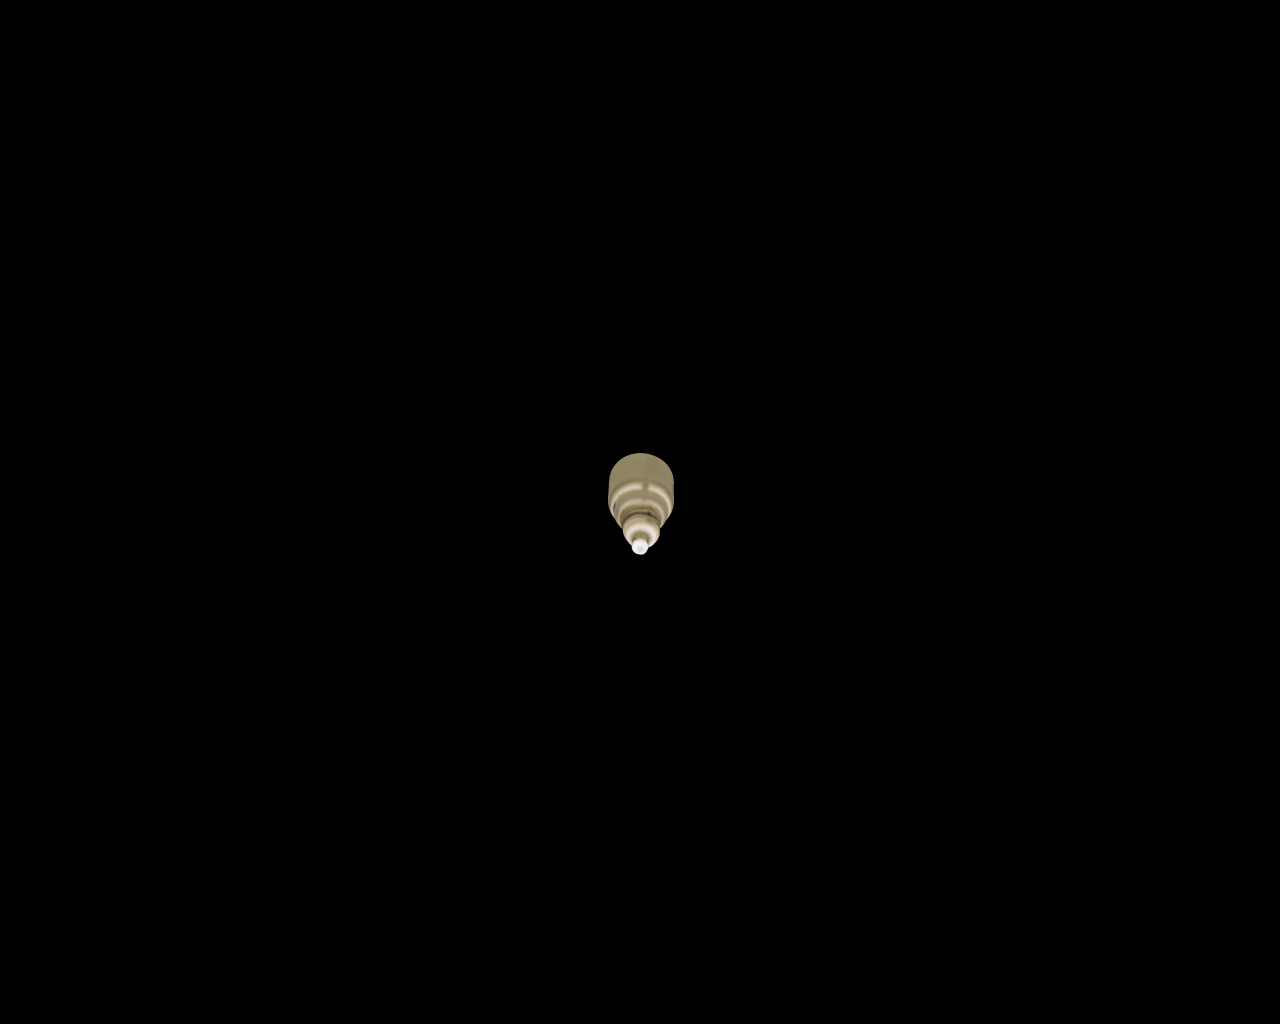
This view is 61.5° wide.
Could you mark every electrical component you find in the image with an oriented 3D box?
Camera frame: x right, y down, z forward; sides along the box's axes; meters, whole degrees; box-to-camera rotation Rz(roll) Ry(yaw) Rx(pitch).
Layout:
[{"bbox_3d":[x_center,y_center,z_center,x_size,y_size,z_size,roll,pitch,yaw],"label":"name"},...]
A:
[{"bbox_3d":[0.001,-0.003,0.650,0.040,0.040,0.078,0,38,0],"label":"electrical component"}]
